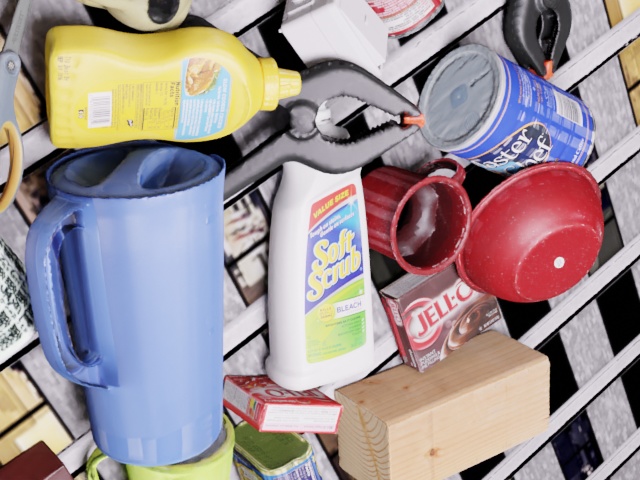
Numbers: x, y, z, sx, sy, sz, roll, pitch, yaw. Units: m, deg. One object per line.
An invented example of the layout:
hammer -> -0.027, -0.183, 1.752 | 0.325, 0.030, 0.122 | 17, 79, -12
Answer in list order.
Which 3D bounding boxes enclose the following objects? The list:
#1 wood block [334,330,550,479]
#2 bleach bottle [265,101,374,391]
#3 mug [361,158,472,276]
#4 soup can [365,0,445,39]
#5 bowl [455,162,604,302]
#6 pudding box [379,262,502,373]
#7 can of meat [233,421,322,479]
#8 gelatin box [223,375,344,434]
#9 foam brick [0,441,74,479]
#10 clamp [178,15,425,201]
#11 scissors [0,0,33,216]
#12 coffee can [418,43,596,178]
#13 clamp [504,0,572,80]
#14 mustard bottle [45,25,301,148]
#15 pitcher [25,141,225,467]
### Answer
wood block -> 0.126, 0.173, 1.078 | 0.205, 0.090, 0.091 | -17, 114, -30
bleach bottle -> -0.006, 0.001, 0.951 | 0.102, 0.068, 0.251 | -13, 109, -28
mug -> 0.087, -0.031, 0.990 | 0.117, 0.082, 0.093 | -51, 126, -10
soup can -> 0.054, -0.232, 0.913 | 0.068, 0.069, 0.102 | -48, 125, -13
bowl -> 0.213, 0.006, 1.020 | 0.162, 0.055, 0.162 | -15, 133, -17
pudding box -> 0.122, 0.065, 1.072 | 0.113, 0.039, 0.090 | -32, 120, -23
can of meat -> -0.037, 0.216, 0.973 | 0.057, 0.102, 0.084 | -28, 116, -24
gelatin box -> -0.034, 0.148, 0.970 | 0.089, 0.073, 0.030 | 8, 99, -36
foam brick -> -0.223, 0.215, 0.876 | 0.053, 0.051, 0.078 | -36, 122, -20
clamp -> -0.021, -0.091, 0.880 | 0.210, 0.036, 0.165 | 6, 108, -5
scissors -> -0.233, -0.117, 0.740 | 0.096, 0.016, 0.202 | 6, 87, -60
coffee can -> 0.178, -0.113, 1.014 | 0.140, 0.103, 0.103 | 18, 94, -37
clamp -> 0.219, -0.246, 1.041 | 0.120, 0.039, 0.171 | -25, 121, -20
mustard bottle -> -0.108, -0.116, 0.806 | 0.191, 0.058, 0.096 | -4, 137, -16
pitcher -> -0.142, 0.054, 0.831 | 0.149, 0.145, 0.243 | -5, 113, -10
